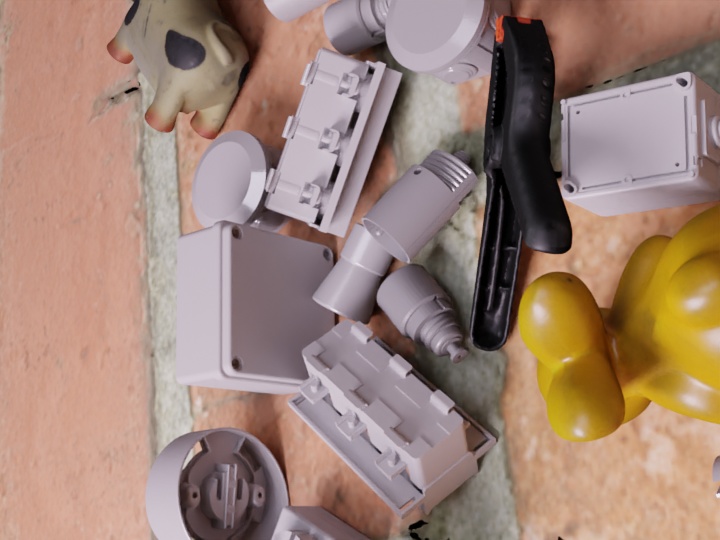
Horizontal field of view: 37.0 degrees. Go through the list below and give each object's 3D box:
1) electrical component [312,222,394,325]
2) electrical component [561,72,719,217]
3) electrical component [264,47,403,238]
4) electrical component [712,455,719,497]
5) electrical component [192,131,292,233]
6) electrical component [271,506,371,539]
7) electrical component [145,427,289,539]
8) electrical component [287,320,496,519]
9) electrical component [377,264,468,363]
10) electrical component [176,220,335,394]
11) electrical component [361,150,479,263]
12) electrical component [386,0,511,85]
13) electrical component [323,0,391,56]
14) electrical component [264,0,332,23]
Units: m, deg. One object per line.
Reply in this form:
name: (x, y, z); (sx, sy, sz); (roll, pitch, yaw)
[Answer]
electrical component: (0.000, 0.000, 0.753); (0.044, 0.044, 0.065); (28, 94, 40)
electrical component: (0.170, -0.069, 0.614); (0.096, 0.061, 0.061); (-7, 75, 38)
electrical component: (-0.023, -0.092, 0.768); (0.079, 0.063, 0.121); (-137, 66, -80)
electrical component: (0.212, 0.108, 0.556); (0.046, 0.040, 0.040); (-23, 67, 39)
electrical component: (-0.088, -0.064, 0.832); (0.080, 0.051, 0.080); (-10, 74, 38)
electrical component: (-0.038, 0.192, 0.718); (0.066, 0.077, 0.047); (23, 95, 40)
electrical component: (-0.100, 0.161, 0.765); (0.064, 0.099, 0.099); (-7, 76, 45)
electrical component: (0.017, 0.090, 0.696); (0.079, 0.063, 0.121); (-35, 49, -19)
electrical component: (0.044, 0.031, 0.709); (0.040, 0.040, 0.078); (-52, 53, 18)
electrical component: (-0.073, 0.030, 0.762); (0.056, 0.109, 0.108); (-13, 72, 40)
electrical component: (0.044, -0.048, 0.719); (0.081, 0.043, 0.043); (-47, 51, -10)
electrical component: (0.061, -0.168, 0.731); (0.080, 0.051, 0.080); (-10, 74, 38)
electrical component: (0.009, -0.185, 0.785); (0.078, 0.040, 0.040); (-15, 71, 37)
electrical component: (-0.033, -0.226, 0.827); (0.081, 0.043, 0.043); (-18, 69, 35)
